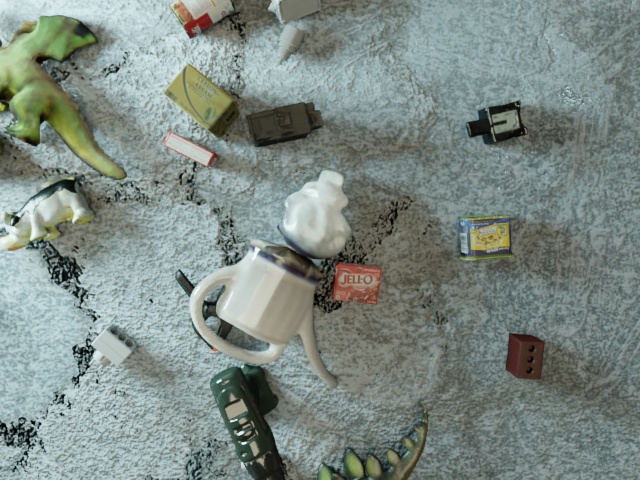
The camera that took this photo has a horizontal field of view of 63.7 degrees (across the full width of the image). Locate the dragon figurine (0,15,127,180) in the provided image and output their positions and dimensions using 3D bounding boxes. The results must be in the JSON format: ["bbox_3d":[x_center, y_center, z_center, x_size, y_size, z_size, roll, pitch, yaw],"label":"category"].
[{"bbox_3d":[-0.485,-0.288,0.904,0.409,0.122,0.244,25,-97,-8],"label":"dragon figurine"}]

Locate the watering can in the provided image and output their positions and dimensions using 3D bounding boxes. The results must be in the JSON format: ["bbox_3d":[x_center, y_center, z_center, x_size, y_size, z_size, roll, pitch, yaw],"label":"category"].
[{"bbox_3d":[-0.068,0.136,0.972,0.345,0.104,0.225,29,-94,-23],"label":"watering can"}]

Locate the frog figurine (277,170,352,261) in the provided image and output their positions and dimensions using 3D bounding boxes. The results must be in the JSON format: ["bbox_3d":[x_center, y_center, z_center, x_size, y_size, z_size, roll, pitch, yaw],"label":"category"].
[{"bbox_3d":[0.003,-0.048,0.957,0.138,0.123,0.158,36,-78,11],"label":"frog figurine"}]
